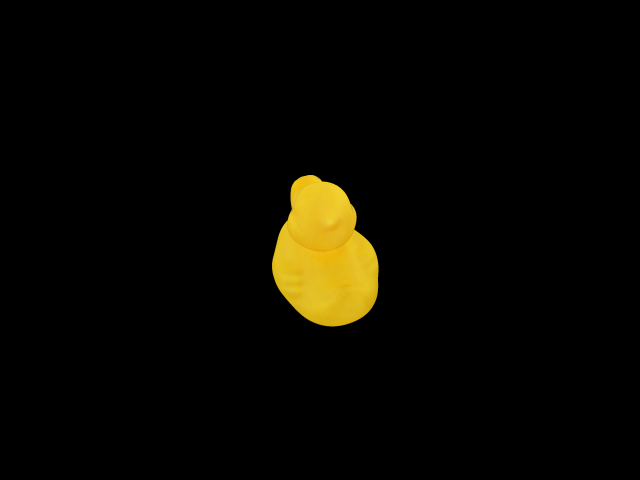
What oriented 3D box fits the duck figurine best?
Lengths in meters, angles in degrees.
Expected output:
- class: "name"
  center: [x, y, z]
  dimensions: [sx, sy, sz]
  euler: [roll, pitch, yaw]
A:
- class: "duck figurine"
  center: [0.004, 0.001, 0.400]
  dimensions: [0.077, 0.086, 0.104]
  euler: [-15, 54, -11]
